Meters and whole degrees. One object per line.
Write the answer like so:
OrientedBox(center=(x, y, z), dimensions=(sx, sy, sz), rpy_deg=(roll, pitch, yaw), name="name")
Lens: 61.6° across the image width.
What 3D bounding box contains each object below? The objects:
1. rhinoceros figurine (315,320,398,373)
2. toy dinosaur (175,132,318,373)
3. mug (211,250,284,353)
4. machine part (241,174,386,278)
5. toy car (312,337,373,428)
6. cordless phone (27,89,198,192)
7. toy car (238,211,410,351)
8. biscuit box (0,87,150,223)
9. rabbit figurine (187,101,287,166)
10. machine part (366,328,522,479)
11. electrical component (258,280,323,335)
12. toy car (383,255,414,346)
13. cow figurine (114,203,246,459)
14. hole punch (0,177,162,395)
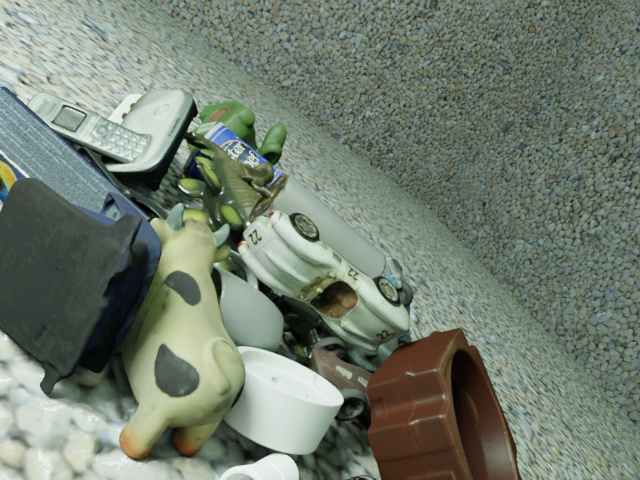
OrientedBox(center=(0.072, 0.163, 0.721), dimensions=(0.190, 0.073, 0.112), rpy_deg=(44, 24, 7), name="rhinoceros figurine")
OrientedBox(center=(-0.088, 0.006, 0.720), dimensions=(0.198, 0.105, 0.472), rpy_deg=(3, 45, -55), name="toy dinosaur")
OrientedBox(center=(-0.088, 0.070, 0.545), dimensions=(0.107, 0.081, 0.109), rpy_deg=(37, 45, -43), name="mug")
OrientedBox(center=(-0.001, -0.002, 0.670), dimensions=(0.243, 0.079, 0.079), rpy_deg=(38, 15, -18), name="machine part")
OrientedBox(center=(0.058, 0.178, 0.591), dimensions=(0.202, 0.053, 0.089), rpy_deg=(50, 13, -35), name="toy car")
OrientedBox(center=(-0.270, -0.159, 0.704), dimensions=(0.184, 0.088, 0.146), rpy_deg=(25, 61, -14), name="cordless phone")
OrientedBox(center=(0.006, 0.045, 0.558), dimensions=(0.201, 0.073, 0.056), rpy_deg=(37, 34, -19), name="toy car")
OrientedBox(center=(-0.256, -0.052, 0.505), dimensions=(0.203, 0.059, 0.063), rpy_deg=(42, 42, 5), name="biscuit box")
OrientedBox(center=(-0.139, -0.177, 1.023), dimensions=(0.121, 0.159, 0.170), rpy_deg=(-83, 150, -42), name="rabbit figurine")
OrientedBox(center=(0.131, 0.207, 0.547), dimensions=(0.201, 0.087, 0.201), rpy_deg=(-19, 87, -63), name="machine part")
OrientedBox(center=(-0.019, 0.059, 0.616), dimensions=(0.102, 0.045, 0.078), rpy_deg=(45, 31, -10), name="electrical component")
OrientedBox(center=(0.082, 0.107, 0.816), dimensions=(0.103, 0.161, 0.109), rpy_deg=(-8, 36, -6), name="toy car")
OrientedBox(center=(-0.117, 0.058, 0.438), dimensions=(0.085, 0.127, 0.195), rpy_deg=(30, 21, -45), name="cow figurine")
OrientedBox(center=(-0.173, 0.026, 0.399), dimensions=(0.116, 0.142, 0.092), rpy_deg=(34, 8, 20), name="hole punch")
